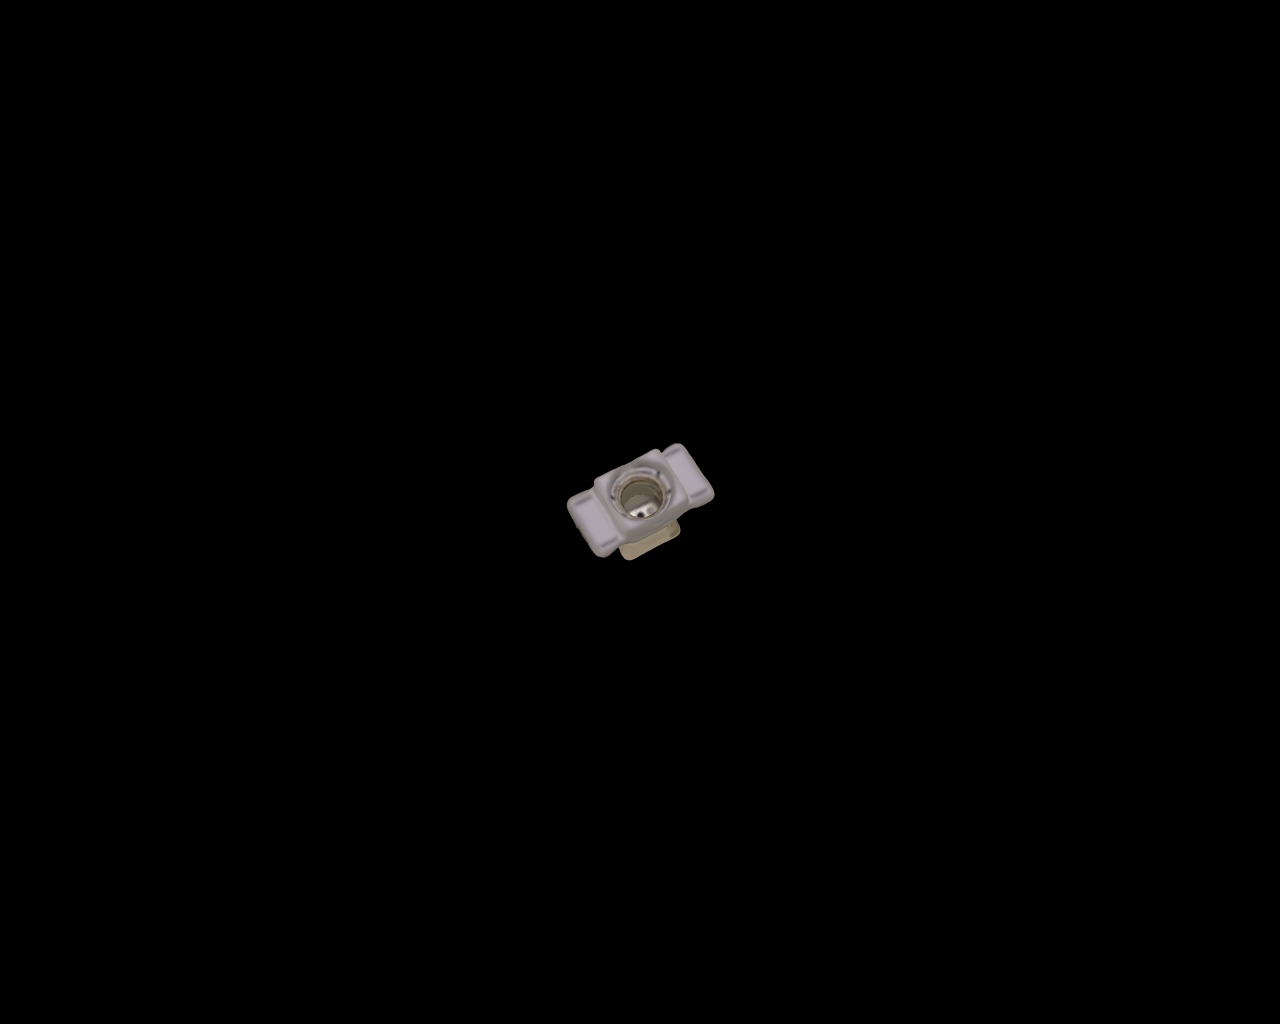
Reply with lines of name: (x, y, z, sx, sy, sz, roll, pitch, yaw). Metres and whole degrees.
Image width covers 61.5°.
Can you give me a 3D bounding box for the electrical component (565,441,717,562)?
electrical component: (0.001, -0.003, 0.650, 0.081, 0.042, 0.063, -26, -20, -11)
